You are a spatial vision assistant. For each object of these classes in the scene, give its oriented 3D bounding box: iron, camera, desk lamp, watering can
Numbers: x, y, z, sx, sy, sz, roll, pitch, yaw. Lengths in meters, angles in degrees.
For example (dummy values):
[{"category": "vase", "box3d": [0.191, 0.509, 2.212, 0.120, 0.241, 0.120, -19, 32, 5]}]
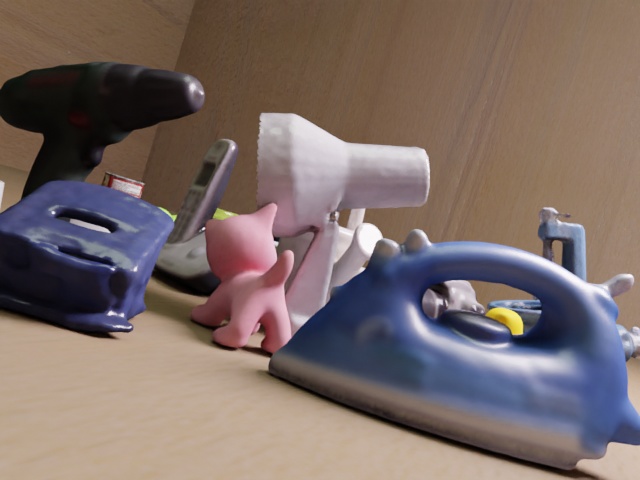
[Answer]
[{"category": "iron", "box3d": [0.106, 0.062, 0.413, 0.258, 0.141, 0.118, 17, 0, -8]}, {"category": "camera", "box3d": [0.148, 0.093, 0.827, 0.137, 0.101, 0.142, 16, 0, -32]}, {"category": "desk lamp", "box3d": [0.013, -0.005, 0.564, 0.203, 0.213, 0.118, 17, 0, -2]}, {"category": "watering can", "box3d": [0.008, 0.003, 0.673, 0.172, 0.194, 0.101, 17, 1, 36]}]

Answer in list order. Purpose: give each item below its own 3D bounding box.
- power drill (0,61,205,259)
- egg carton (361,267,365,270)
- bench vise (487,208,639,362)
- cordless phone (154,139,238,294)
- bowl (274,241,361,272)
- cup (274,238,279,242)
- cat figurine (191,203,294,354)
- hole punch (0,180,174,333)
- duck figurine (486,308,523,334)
[{"category": "power drill", "box3d": [-0.231, -0.076, 0.558, 0.229, 0.208, 0.076, 17, 0, 21]}, {"category": "egg carton", "box3d": [0.053, 0.079, 1.005, 0.107, 0.069, 0.150, 17, 0, -5]}, {"category": "bench vise", "box3d": [0.311, 0.080, 0.732, 0.208, 0.220, 0.121, 17, 0, -18]}, {"category": "cordless phone", "box3d": [-0.126, -0.033, 0.686, 0.094, 0.185, 0.147, 16, 1, -44]}, {"category": "bowl", "box3d": [-0.026, 0.054, 0.862, 0.167, 0.075, 0.167, 17, 0, 0]}, {"category": "cup", "box3d": [-0.080, 0.026, 1.064, 0.118, 0.095, 0.091, 17, 0, -14]}, {"category": "cat figurine", "box3d": [-0.060, 0.023, 0.489, 0.067, 0.118, 0.127, 16, 0, -33]}, {"category": "hole punch", "box3d": [-0.165, 0.007, 0.400, 0.108, 0.091, 0.101, 17, 0, -4]}, {"category": "duck figurine", "box3d": [0.172, 0.110, 0.567, 0.077, 0.086, 0.105, 17, 0, 21]}]
